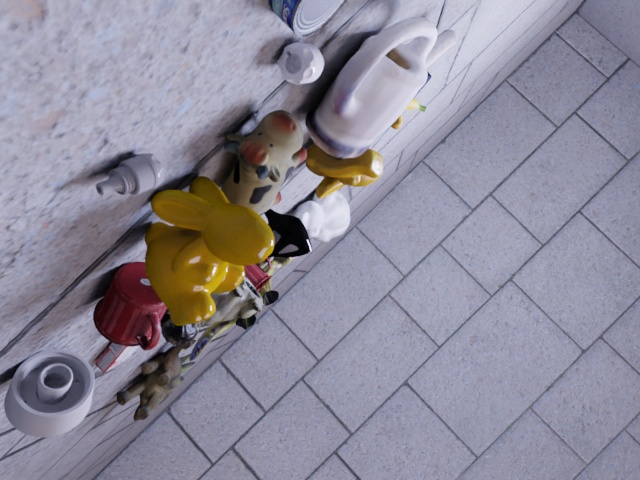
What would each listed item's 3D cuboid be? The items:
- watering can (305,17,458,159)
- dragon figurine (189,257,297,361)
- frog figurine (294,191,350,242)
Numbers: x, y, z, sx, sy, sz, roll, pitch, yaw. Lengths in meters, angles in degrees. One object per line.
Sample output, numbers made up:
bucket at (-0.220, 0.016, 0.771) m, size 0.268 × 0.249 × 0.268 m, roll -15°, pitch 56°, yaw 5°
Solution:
watering can at (0.101, -0.235, 0.777) m, size 0.220 × 0.104 × 0.352 m, roll -48°, pitch 172°, yaw 34°
dragon figurine at (-0.218, 0.172, 1.476) m, size 0.413 × 0.122 × 0.241 m, roll -43°, pitch -178°, yaw -12°
frog figurine at (0.004, -0.064, 1.278) m, size 0.159 × 0.123 × 0.137 m, roll -1°, pitch 104°, yaw -67°
